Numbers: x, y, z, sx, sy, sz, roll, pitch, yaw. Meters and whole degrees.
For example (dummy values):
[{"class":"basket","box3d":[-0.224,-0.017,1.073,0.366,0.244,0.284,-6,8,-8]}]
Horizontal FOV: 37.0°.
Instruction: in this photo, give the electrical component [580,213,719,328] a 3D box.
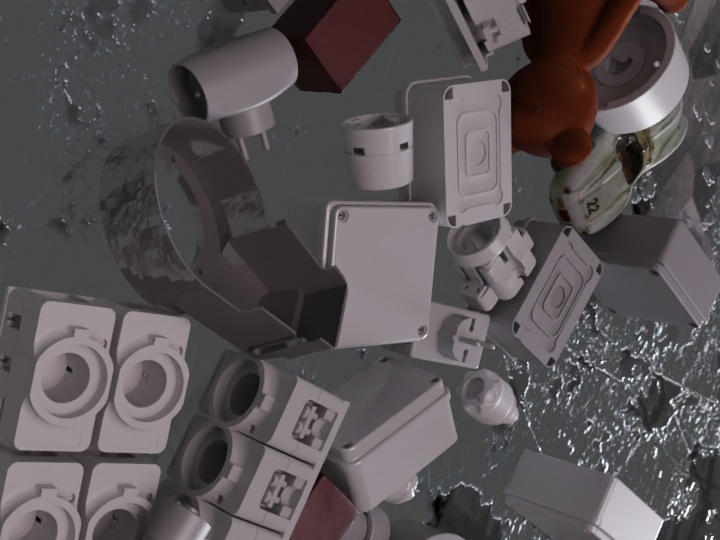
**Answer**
[{"class":"electrical component","box3d":[0.266,-0.002,1.008,0.109,0.109,0.056,44,68,-38]}]

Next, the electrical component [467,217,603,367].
[{"class":"electrical component","box3d":[0.153,0.019,0.948,0.078,0.057,0.113,42,72,-38]}]

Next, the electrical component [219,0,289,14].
[{"class":"electrical component","box3d":[-0.055,-0.252,0.707,0.150,0.062,0.089,-55,128,-18]}]

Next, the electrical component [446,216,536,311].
[{"class":"electrical component","box3d":[0.107,-0.014,0.902,0.078,0.058,0.057,-54,131,-18]}]

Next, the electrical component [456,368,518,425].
[{"class":"electrical component","box3d":[0.116,0.116,0.946,0.062,0.043,0.043,38,74,-40]}]

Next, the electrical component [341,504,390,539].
[{"class":"electrical component","box3d":[-0.009,0.204,0.855,0.055,0.045,0.045,22,84,-42]}]

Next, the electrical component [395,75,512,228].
[{"class":"electrical component","box3d":[0.074,-0.095,0.855,0.078,0.057,0.113,-14,108,-38]}]

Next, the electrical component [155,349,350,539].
[{"class":"electrical component","box3d":[-0.085,0.139,0.745,0.062,0.089,0.150,33,78,-40]}]

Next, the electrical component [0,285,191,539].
[{"class":"electrical component","box3d":[-0.179,0.112,0.677,0.105,0.060,0.186,10,92,-42]}]

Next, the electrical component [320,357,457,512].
[{"class":"electrical component","box3d":[0.011,0.124,0.833,0.113,0.078,0.057,-32,122,-32]}]

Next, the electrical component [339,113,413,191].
[{"class":"electrical component","box3d":[0.014,-0.089,0.807,0.055,0.055,0.047,-21,116,-36]}]

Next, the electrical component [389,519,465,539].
[{"class":"electrical component","box3d":[0.039,0.261,0.898,0.108,0.060,0.108,-10,106,-39]}]

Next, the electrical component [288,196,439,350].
[{"class":"electrical component","box3d":[0.000,0.000,0.812,0.109,0.056,0.108,-2,101,-41]}]

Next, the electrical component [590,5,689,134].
[{"class":"electrical component","box3d":[0.237,-0.172,0.950,0.060,0.108,0.108,37,75,-46]}]

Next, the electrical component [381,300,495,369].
[{"class":"electrical component","box3d":[0.075,0.054,0.875,0.083,0.076,0.047,14,90,-42]}]

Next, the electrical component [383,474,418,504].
[{"class":"electrical component","box3d":[0.017,0.169,0.877,0.061,0.035,0.035,25,83,-40]}]

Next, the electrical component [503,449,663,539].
[{"class":"electrical component","box3d":[0.208,0.223,1.006,0.109,0.109,0.056,41,69,-38]}]

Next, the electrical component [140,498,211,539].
[{"class":"electrical component","box3d":[-0.123,0.177,0.671,0.044,0.044,0.065,50,61,-36]}]

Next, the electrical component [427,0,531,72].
[{"class":"electrical component","box3d":[0.081,-0.225,0.821,0.121,0.063,0.078,56,23,-33]}]

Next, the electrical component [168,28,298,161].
[{"class":"electrical component","box3d":[-0.080,-0.114,0.726,0.077,0.043,0.079,-30,118,-33]}]
